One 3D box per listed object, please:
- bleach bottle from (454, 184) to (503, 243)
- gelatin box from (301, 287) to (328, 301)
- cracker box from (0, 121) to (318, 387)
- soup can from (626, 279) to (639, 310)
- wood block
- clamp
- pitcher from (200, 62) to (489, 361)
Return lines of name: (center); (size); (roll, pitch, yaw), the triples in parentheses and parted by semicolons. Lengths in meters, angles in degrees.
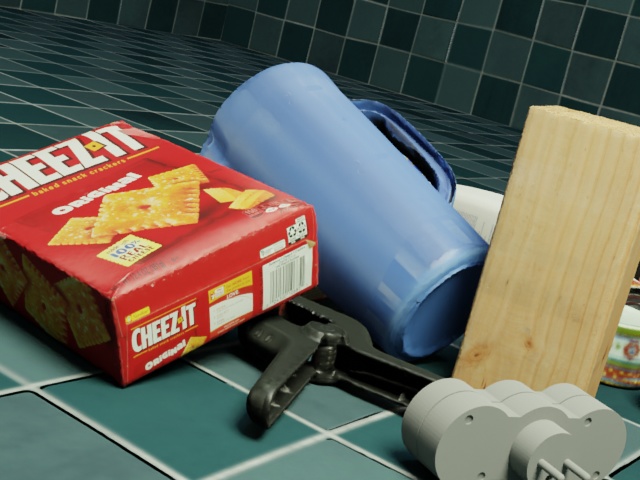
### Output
bleach bottle: (0.132, -0.019, 1.092); (0.067, 0.102, 0.251); (-3, 21, -40)
gelatin box: (-0.029, 0.026, 0.893); (0.073, 0.030, 0.089); (20, 14, 26)
cracker box: (-0.132, -0.004, 0.715); (0.163, 0.072, 0.214); (-26, 38, -38)
soup can: (0.265, 0.061, 0.968); (0.068, 0.068, 0.102); (12, 12, -6)
wood block: (0.167, 0.019, 0.733); (0.090, 0.206, 0.090); (19, 14, 21)
clamp: (0.012, 0.077, 0.701); (0.164, 0.036, 0.210); (10, 13, -19)
pitcher: (0.032, -0.026, 0.833); (0.243, 0.149, 0.144); (46, 9, 33)
